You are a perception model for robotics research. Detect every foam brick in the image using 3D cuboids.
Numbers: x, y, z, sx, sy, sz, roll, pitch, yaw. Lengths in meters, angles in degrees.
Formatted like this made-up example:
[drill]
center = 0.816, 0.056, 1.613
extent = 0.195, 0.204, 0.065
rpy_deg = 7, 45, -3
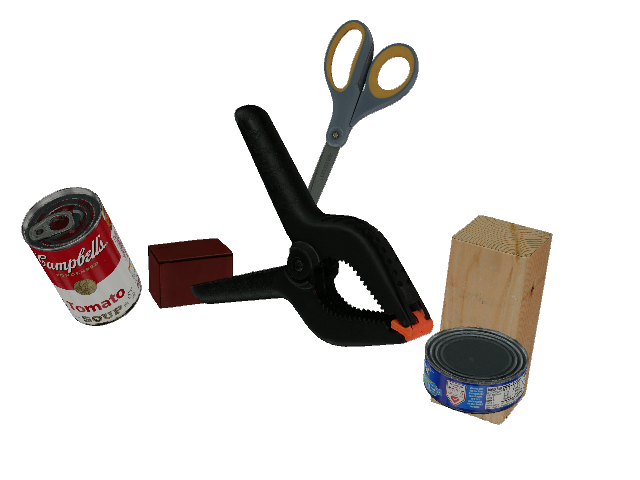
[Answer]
[foam brick]
center = -0.134, 0.032, 1.093
extent = 0.078, 0.051, 0.053
rpy_deg = -6, 21, -20

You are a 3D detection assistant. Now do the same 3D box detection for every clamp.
[clamp]
center = -0.007, 0.004, 0.763
extent = 0.210, 0.165, 0.036
rpy_deg = 25, 25, 34

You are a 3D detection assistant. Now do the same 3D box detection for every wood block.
[wood block]
center = 0.193, 0.089, 1.209
extent = 0.090, 0.206, 0.090
rpy_deg = 16, 25, 25

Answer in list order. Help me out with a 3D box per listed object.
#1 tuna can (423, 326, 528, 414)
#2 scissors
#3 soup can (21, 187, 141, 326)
[tuna can]
center = 0.129, 0.108, 0.891
extent = 0.086, 0.034, 0.086
rpy_deg = 1, 26, -1
[scissors]
center = 0.035, -0.100, 0.967
extent = 0.096, 0.202, 0.016
rpy_deg = 5, -6, 15
[soup can]
center = -0.197, 0.015, 0.889
extent = 0.068, 0.068, 0.102
rpy_deg = 0, -42, 16
